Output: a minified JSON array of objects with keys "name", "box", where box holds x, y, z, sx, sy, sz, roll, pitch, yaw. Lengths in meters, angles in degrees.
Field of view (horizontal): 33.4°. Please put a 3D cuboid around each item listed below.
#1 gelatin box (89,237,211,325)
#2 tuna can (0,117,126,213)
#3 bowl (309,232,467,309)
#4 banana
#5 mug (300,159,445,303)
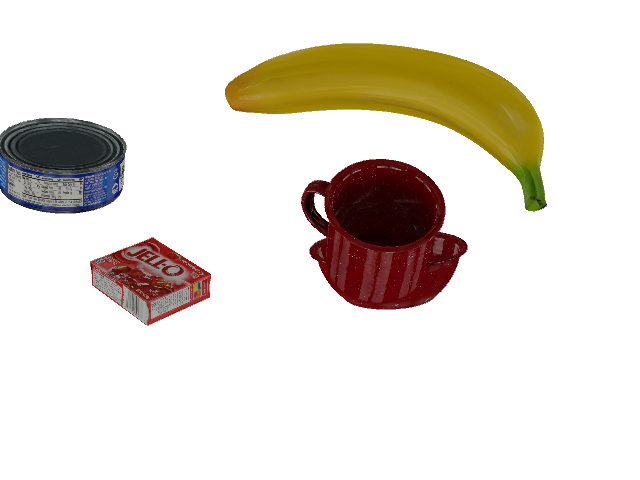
[{"name":"gelatin box","box":[-0.156,0.035,0.978,0.073,0.030,0.089,-24,40,-39]},{"name":"tuna can","box":[-0.177,-0.052,0.732,0.086,0.034,0.086,6,29,-4]},{"name":"bowl","box":[0.070,0.032,1.091,0.162,0.055,0.162,-3,13,1]},{"name":"banana","box":[0.043,-0.078,0.593,0.198,0.069,0.037,20,-31,23]},{"name":"mug","box":[0.036,-0.008,0.846,0.117,0.093,0.081,25,-36,14]}]
